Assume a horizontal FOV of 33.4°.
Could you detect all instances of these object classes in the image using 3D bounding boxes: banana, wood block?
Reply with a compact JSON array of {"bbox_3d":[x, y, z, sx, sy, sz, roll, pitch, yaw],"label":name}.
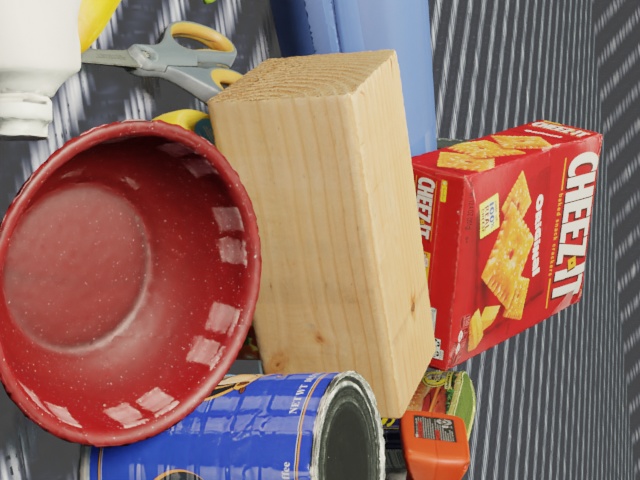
[{"bbox_3d":[-0.106,-0.160,0.625,0.069,0.037,0.197,67,27,-13],"label":"banana"},{"bbox_3d":[0.008,-0.003,0.656,0.090,0.090,0.206,-50,135,-57],"label":"wood block"}]

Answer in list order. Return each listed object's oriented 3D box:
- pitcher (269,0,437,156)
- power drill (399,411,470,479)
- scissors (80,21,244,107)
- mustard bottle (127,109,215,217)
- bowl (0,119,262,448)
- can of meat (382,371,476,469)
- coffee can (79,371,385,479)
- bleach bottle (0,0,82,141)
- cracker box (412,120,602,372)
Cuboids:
[{"bbox_3d":[0.024,-0.161,0.833,0.149,0.145,0.243,-21,113,-29],"label":"pitcher"},{"bbox_3d":[0.082,0.249,0.880,0.184,0.057,0.188,-84,-179,-76],"label":"power drill"},{"bbox_3d":[-0.089,-0.094,0.633,0.096,0.016,0.201,43,26,3],"label":"scissors"},{"bbox_3d":[-0.072,-0.033,0.663,0.191,0.058,0.096,-21,97,-66],"label":"mustard bottle"},{"bbox_3d":[-0.106,0.018,0.535,0.161,0.055,0.162,-11,106,-43],"label":"bowl"},{"bbox_3d":[0.094,0.167,0.994,0.102,0.084,0.057,-64,143,-50],"label":"can of meat"},{"bbox_3d":[-0.046,0.125,0.592,0.102,0.140,0.103,-4,90,-67],"label":"coffee can"},{"bbox_3d":[-0.143,-0.174,0.517,0.102,0.068,0.251,0,88,-66],"label":"bleach bottle"},{"bbox_3d":[0.149,-0.002,0.890,0.213,0.072,0.164,-18,119,-45],"label":"cracker box"}]
